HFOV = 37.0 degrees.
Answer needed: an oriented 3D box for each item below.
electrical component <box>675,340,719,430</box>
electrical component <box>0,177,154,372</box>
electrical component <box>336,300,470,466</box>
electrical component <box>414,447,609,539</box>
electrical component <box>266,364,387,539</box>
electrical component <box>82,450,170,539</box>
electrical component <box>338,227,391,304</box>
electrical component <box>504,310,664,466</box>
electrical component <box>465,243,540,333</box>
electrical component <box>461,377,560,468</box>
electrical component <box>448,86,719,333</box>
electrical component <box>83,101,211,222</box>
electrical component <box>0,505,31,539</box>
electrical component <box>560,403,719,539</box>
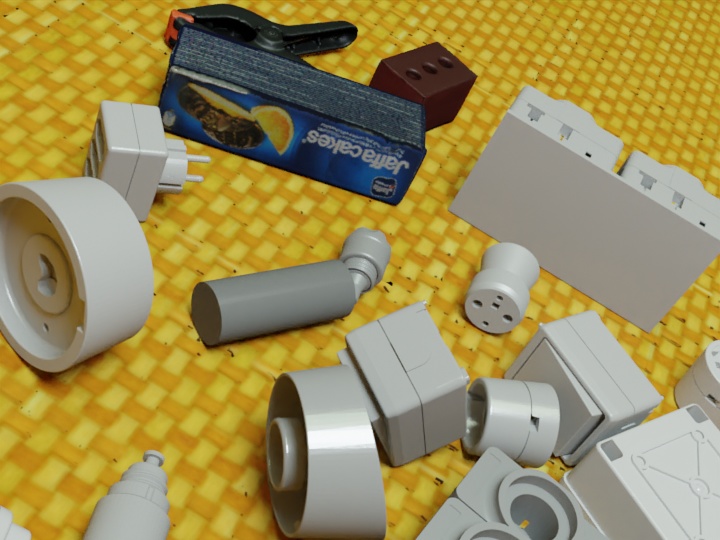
[{"bbox_3d":[0.267,0.088,0.796,0.055,0.047,0.055,15,44,-15],"label":"electrical component"},{"bbox_3d":[-0.163,-0.002,0.615,0.060,0.108,0.108,-19,60,-46],"label":"electrical component"},{"bbox_3d":[0.027,0.075,0.658,0.061,0.096,0.061,-23,59,-9],"label":"electrical component"},{"bbox_3d":[0.065,0.178,0.592,0.089,0.061,0.150,39,43,11],"label":"electrical component"},{"bbox_3d":[-0.017,0.102,0.599,0.064,0.099,0.099,0,49,-19],"label":"electrical component"},{"bbox_3d":[-0.118,0.128,0.559,0.040,0.040,0.078,21,43,-8],"label":"electrical component"},{"bbox_3d":[0.000,0.000,0.750,0.035,0.035,0.061,25,45,-5],"label":"electrical component"},{"bbox_3d":[0.144,0.075,0.732,0.061,0.061,0.096,-13,57,-36],"label":"electrical component"},{"bbox_3d":[0.103,0.013,0.784,0.045,0.045,0.055,29,43,1],"label":"electrical component"},{"bbox_3d":[0.095,0.097,0.693,0.047,0.055,0.055,11,45,-14],"label":"electrical component"},{"bbox_3d":[0.179,-0.049,0.839,0.186,0.105,0.060,32,42,3],"label":"electrical component"},{"bbox_3d":[-0.139,-0.070,0.720,0.077,0.065,0.047,3,49,-26],"label":"electrical component"},{"bbox_3d":[-0.195,0.143,0.446,0.057,0.113,0.078,35,39,-21],"label":"electrical component"},{"bbox_3d":[0.204,0.154,0.693,0.109,0.056,0.108,-13,56,-36],"label":"electrical component"}]
